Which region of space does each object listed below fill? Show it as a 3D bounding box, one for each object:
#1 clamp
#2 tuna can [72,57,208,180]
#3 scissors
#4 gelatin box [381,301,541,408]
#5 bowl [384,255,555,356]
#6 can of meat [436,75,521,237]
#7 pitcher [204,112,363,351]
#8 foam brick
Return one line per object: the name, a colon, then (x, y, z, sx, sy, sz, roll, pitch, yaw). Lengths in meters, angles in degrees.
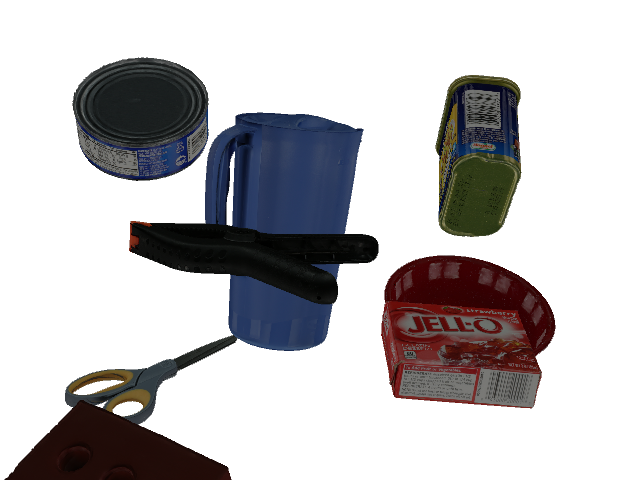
clamp: (-0.062, 0.012, 0.880, 0.210, 0.036, 0.164, 6, 12, 7)
tuna can: (-0.115, -0.079, 0.690, 0.086, 0.086, 0.034, 0, -43, -4)
scissors: (-0.152, 0.140, 1.064, 0.201, 0.016, 0.096, -12, 31, -30)
gelatin box: (0.085, 0.069, 0.661, 0.089, 0.030, 0.073, 5, 26, -5)
bowl: (0.136, 0.082, 1.009, 0.162, 0.055, 0.162, 6, 34, -4)
can of meat: (0.124, -0.064, 0.837, 0.057, 0.084, 0.102, 6, -37, 0)
pitcher: (-0.042, -0.012, 1.123, 0.149, 0.243, 0.145, 7, 12, 2)
foam brick: (-0.078, 0.111, 0.430, 0.078, 0.051, 0.052, 18, 44, 24)
